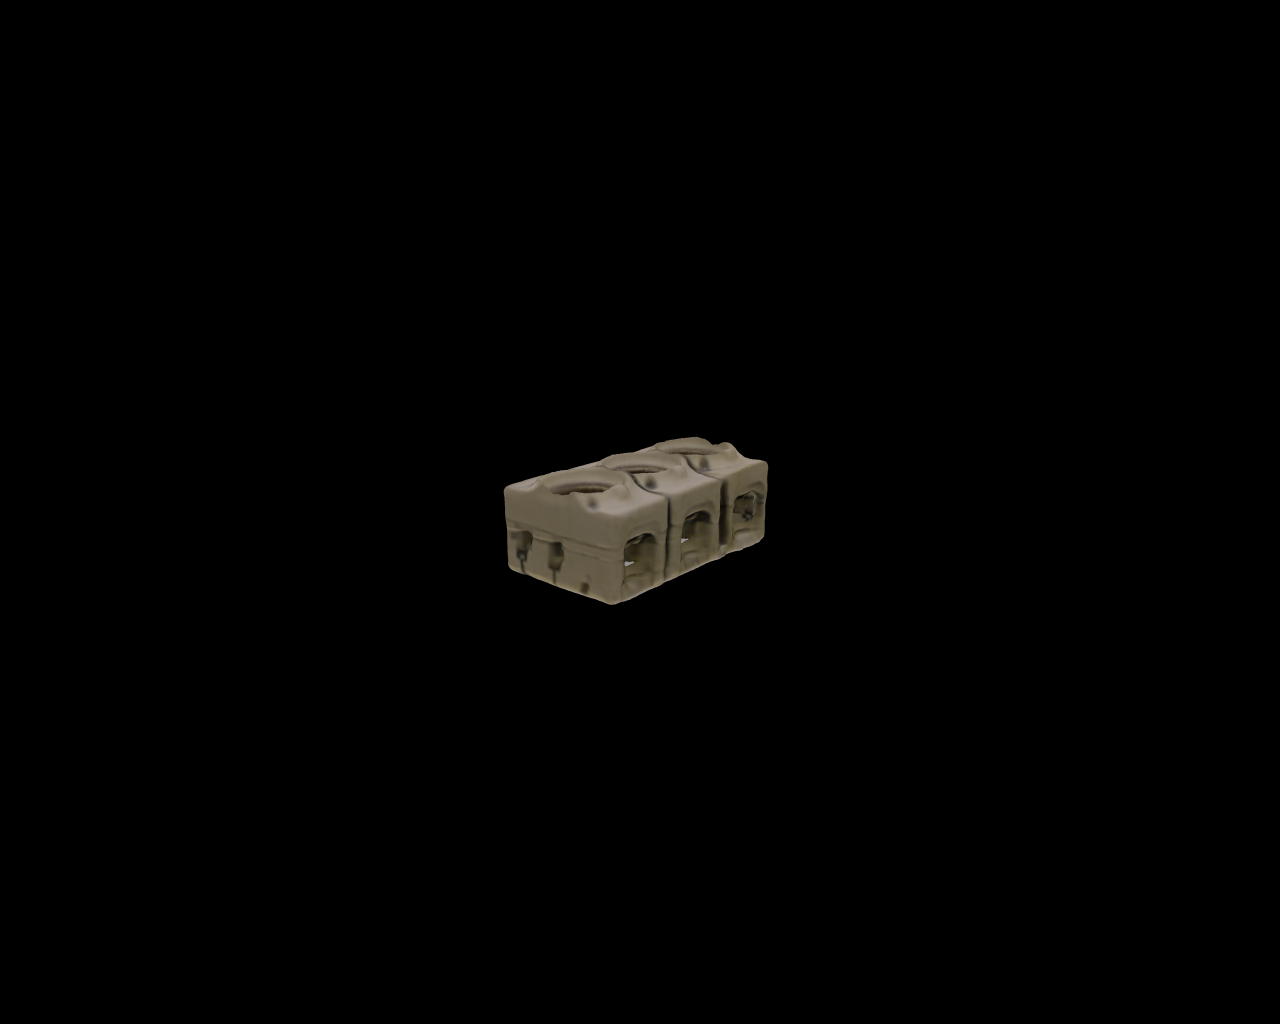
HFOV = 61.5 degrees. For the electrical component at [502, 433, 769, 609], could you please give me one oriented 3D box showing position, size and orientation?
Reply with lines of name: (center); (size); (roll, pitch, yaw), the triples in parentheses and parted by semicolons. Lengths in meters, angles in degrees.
electrical component: (0.001, -0.003, 0.650); (0.089, 0.061, 0.150); (14, 22, 38)
